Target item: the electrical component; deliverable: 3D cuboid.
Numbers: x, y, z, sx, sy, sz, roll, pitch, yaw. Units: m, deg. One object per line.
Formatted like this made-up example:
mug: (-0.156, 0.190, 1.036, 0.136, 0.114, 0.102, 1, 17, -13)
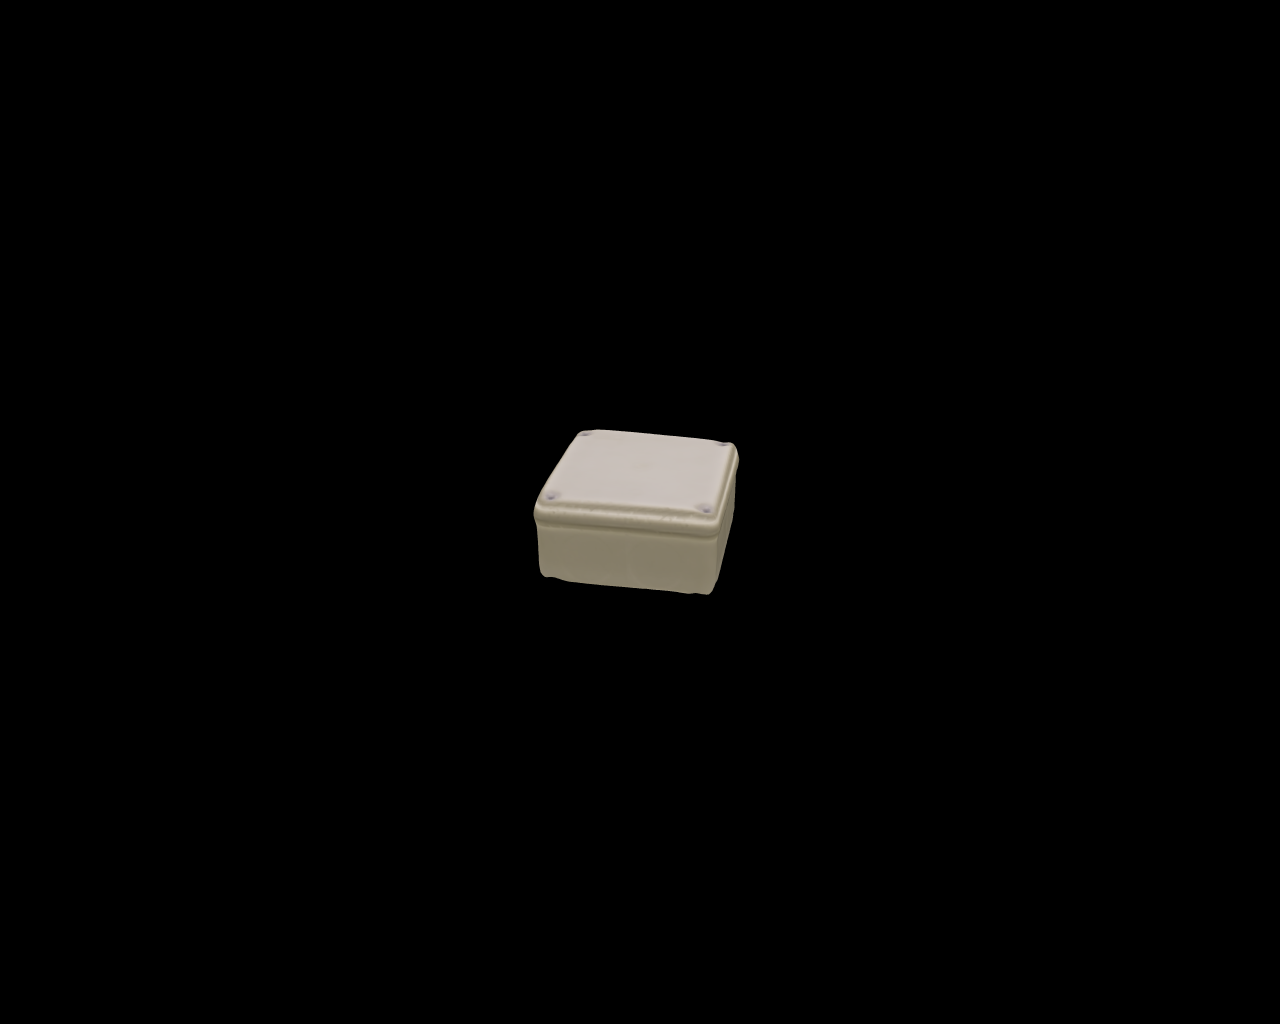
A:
electrical component: (0.001, -0.003, 0.650, 0.109, 0.056, 0.109, 5, 29, 10)
